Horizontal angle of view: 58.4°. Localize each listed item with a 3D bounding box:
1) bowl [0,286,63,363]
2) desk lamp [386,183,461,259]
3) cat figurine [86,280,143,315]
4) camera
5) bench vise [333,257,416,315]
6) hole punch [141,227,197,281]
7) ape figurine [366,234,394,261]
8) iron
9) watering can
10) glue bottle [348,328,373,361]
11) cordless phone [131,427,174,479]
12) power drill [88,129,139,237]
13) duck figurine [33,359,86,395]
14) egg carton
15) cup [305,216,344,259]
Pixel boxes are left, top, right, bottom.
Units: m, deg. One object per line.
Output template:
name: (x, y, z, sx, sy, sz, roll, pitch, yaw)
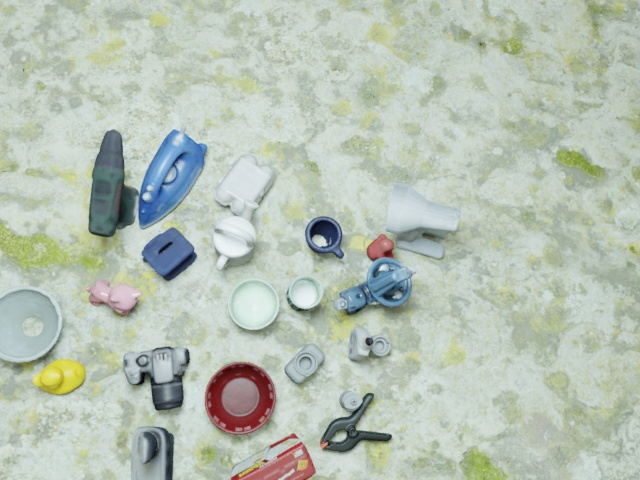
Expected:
bowl: (-0.654, 0.189, 1.280, 0.167, 0.074, 0.167, 2, 77, -8)
desk lamp: (0.243, -0.048, 1.395, 0.203, 0.213, 0.118, 15, 76, -5)
cat figurine: (-0.467, 0.127, 1.300, 0.128, 0.117, 0.067, 17, 76, -4)
camera: (-0.362, 0.312, 1.284, 0.143, 0.100, 0.137, -7, 79, -10)
bench vise: (0.142, 0.120, 1.340, 0.208, 0.219, 0.121, -42, 86, -14)
hole punch: (-0.359, 0.030, 1.351, 0.109, 0.091, 0.101, -43, 86, -14)
ape figurine: (0.159, 0.021, 1.430, 0.076, 0.092, 0.078, 5, 77, -7)
iron: (-0.370, -0.153, 1.364, 0.118, 0.141, 0.258, 26, 75, -2)
watering can: (-0.197, -0.012, 1.331, 0.101, 0.194, 0.173, 4, 77, -7)
glue bottle: (0.099, 0.241, 1.331, 0.037, 0.173, 0.078, 10, 76, -6)
cordless phone: (-0.363, 0.473, 1.205, 0.094, 0.185, 0.147, -4, 78, -9)
power drill: (-0.471, -0.111, 1.305, 0.075, 0.208, 0.230, 6, 77, -7)
duck figurine: (-0.577, 0.302, 1.261, 0.104, 0.086, 0.077, -8, 79, -10)
egg carton: (-0.186, -0.136, 1.425, 0.107, 0.069, 0.150, 33, 75, 0)
cup: (0.013, 0.005, 1.410, 0.092, 0.095, 0.118, -40, 86, -14)
